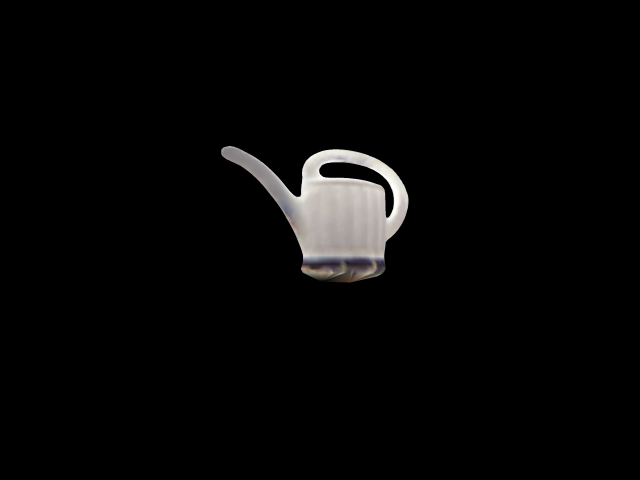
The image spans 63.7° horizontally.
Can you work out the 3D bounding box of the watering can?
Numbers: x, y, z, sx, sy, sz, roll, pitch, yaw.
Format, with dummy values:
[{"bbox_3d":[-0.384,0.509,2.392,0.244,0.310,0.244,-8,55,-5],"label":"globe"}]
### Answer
[{"bbox_3d":[0.003,-0.043,0.850,0.348,0.226,0.103,3,-7,-27],"label":"watering can"}]
